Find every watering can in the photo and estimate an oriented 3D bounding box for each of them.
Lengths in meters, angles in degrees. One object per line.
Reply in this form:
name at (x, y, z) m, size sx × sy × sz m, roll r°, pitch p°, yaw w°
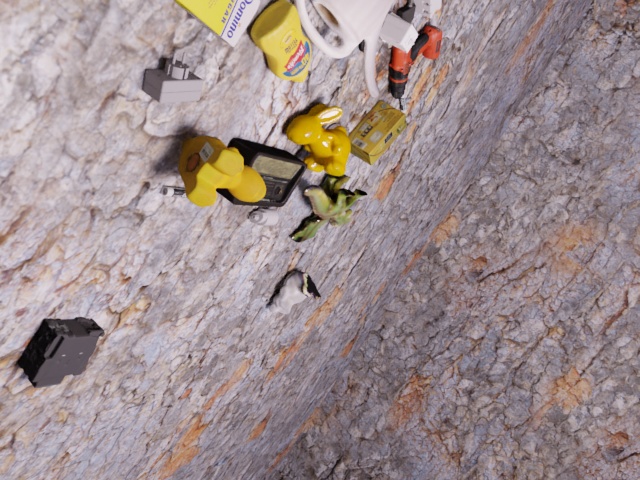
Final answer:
watering can at (0.086, -0.464, 1.066) m, size 0.223 × 0.106 × 0.343 m, roll -50°, pitch 139°, yaw 6°

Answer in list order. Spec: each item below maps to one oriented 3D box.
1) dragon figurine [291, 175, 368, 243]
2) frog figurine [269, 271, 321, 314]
dragon figurine at (0.005, -0.076, 1.518) m, size 0.412 × 0.123 × 0.239 m, roll -10°, pitch 139°, yaw -58°
frog figurine at (-0.097, 0.174, 1.694) m, size 0.158 × 0.123 × 0.138 m, roll -22°, pitch 175°, yaw 19°
